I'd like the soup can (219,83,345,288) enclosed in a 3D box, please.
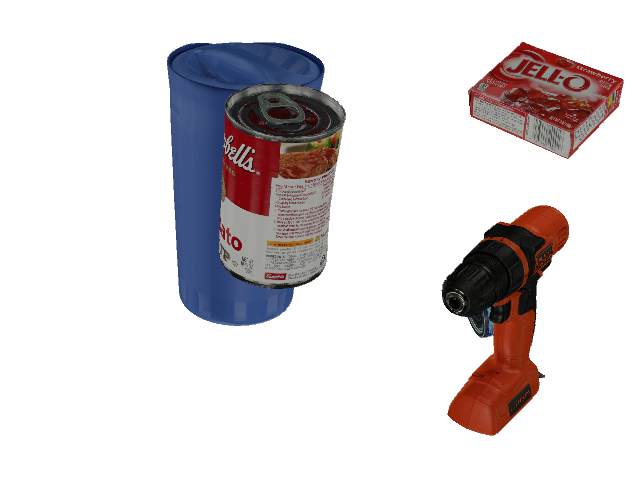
[{"bbox_3d":[-0.024,-0.032,0.624,0.068,0.102,0.068,4,33,-3],"label":"soup can"}]

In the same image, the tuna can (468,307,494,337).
[{"bbox_3d":[0.186,0.066,1.204,0.033,0.086,0.086,-14,2,-7],"label":"tuna can"}]

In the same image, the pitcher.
[{"bbox_3d":[-0.068,-0.044,0.944,0.145,0.243,0.149,17,30,23],"label":"pitcher"}]

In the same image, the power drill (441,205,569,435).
[{"bbox_3d":[0.158,0.077,0.948,0.057,0.188,0.184,23,34,31],"label":"power drill"}]

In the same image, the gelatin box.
[{"bbox_3d":[0.166,-0.107,0.793,0.089,0.030,0.073,29,55,30],"label":"gelatin box"}]
